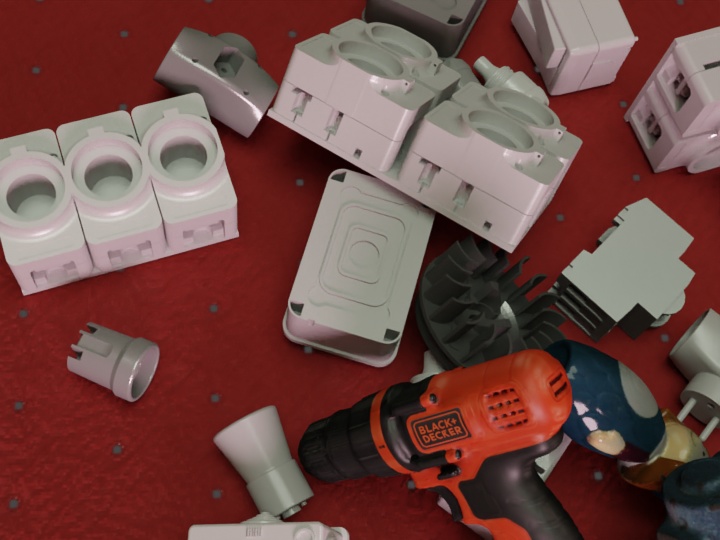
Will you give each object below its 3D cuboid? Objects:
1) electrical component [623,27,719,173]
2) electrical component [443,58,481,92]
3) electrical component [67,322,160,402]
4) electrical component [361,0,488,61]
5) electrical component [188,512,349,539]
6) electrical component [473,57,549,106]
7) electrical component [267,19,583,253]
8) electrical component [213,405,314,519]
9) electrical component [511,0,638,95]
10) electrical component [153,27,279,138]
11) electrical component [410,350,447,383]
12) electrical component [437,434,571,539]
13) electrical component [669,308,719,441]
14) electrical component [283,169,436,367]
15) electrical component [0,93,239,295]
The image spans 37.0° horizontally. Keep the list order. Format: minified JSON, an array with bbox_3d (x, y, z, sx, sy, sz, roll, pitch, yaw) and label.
[{"bbox_3d":[0.302,-0.134,0.778,0.186,0.105,0.060,-17,71,-12],"label":"electrical component"},{"bbox_3d":[0.076,-0.123,0.787,0.035,0.035,0.061,-29,76,-16],"label":"electrical component"},{"bbox_3d":[-0.158,0.057,0.687,0.046,0.040,0.040,21,67,9],"label":"electrical component"},{"bbox_3d":[0.058,-0.217,0.809,0.078,0.057,0.113,26,67,6],"label":"electrical component"},{"bbox_3d":[-0.056,0.192,0.624,0.100,0.048,0.099,-5,67,15],"label":"electrical component"},{"bbox_3d":[0.108,-0.134,0.795,0.035,0.035,0.061,-38,75,-18],"label":"electrical component"},{"bbox_3d":[0.048,-0.100,0.727,0.186,0.060,0.105,30,31,10],"label":"electrical component"},{"bbox_3d":[-0.057,0.123,0.671,0.044,0.044,0.065,-27,78,-15],"label":"electrical component"},{"bbox_3d":[0.155,-0.188,0.807,0.061,0.061,0.096,-14,70,-11],"label":"electrical component"},{"bbox_3d":[-0.097,-0.143,0.768,0.077,0.043,0.079,31,43,-12],"label":"electrical component"},{"bbox_3d":[0.049,0.083,0.696,0.043,0.043,0.062,5,67,-4],"label":"electrical component"},{"bbox_3d":[0.095,0.119,0.669,0.047,0.075,0.083,35,69,8],"label":"electrical component"},{"bbox_3d":[0.241,0.079,0.718,0.077,0.044,0.079,40,70,10],"label":"electrical component"},{"bbox_3d":[0.000,0.000,0.717,0.078,0.057,0.113,17,67,1],"label":"electrical component"},{"bbox_3d":[-0.165,-0.053,0.718,0.150,0.061,0.089,-16,71,-12],"label":"electrical component"}]
